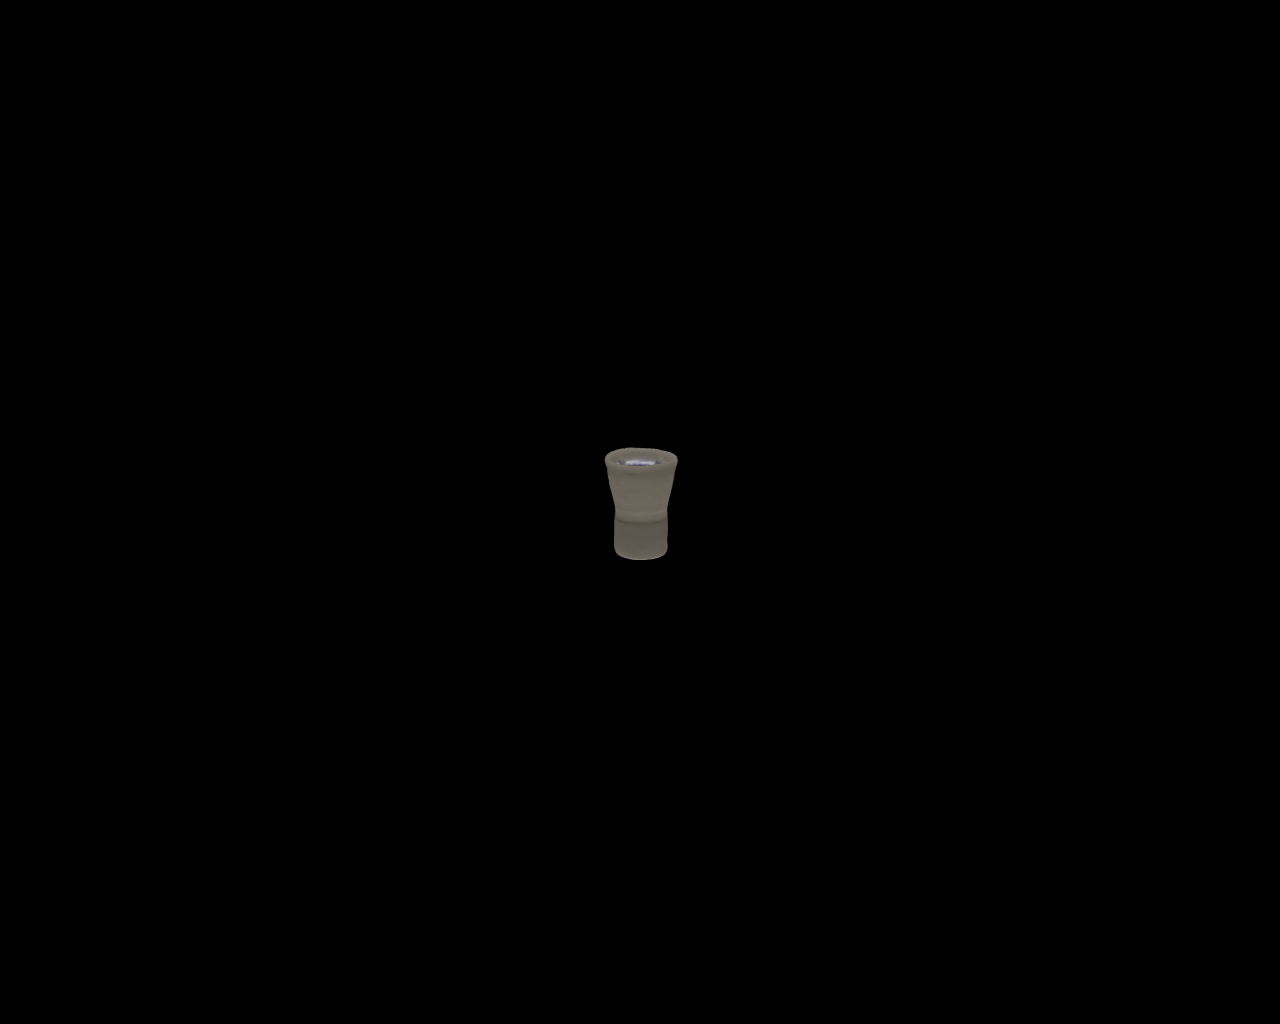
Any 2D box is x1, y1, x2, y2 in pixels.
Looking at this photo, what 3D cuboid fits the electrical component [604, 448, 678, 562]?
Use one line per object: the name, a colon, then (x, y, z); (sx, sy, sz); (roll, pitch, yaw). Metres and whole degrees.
electrical component: (0.001, -0.003, 0.650); (0.044, 0.065, 0.044); (0, 16, 0)
